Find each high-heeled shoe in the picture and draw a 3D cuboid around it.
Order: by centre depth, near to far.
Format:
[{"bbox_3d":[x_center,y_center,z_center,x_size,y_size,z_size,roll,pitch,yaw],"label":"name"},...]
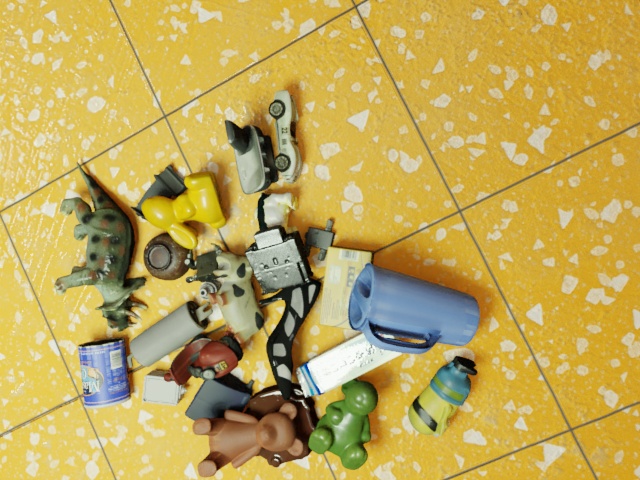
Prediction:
[{"bbox_3d":[-0.045,0.207,1.162,0.145,0.086,0.248,-11,87,-13],"label":"high-heeled shoe"}]

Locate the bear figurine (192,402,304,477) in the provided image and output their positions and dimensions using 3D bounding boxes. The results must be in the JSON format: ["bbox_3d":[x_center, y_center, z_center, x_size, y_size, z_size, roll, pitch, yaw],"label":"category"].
[{"bbox_3d":[-0.142,0.406,1.103,0.196,0.132,0.120,-12,77,17],"label":"bear figurine"}]

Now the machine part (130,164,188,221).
[{"bbox_3d":[-0.372,-0.102,1.244,0.139,0.039,0.084,-43,88,7],"label":"machine part"}]

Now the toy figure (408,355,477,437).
[{"bbox_3d":[0.252,0.320,1.107,0.089,0.082,0.180,32,104,28],"label":"toy figure"}]

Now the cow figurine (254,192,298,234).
[{"bbox_3d":[-0.100,-0.020,1.176,0.098,0.068,0.167,3,90,12],"label":"cow figurine"}]

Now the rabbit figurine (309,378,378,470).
[{"bbox_3d":[0.075,0.355,1.104,0.121,0.159,0.170,30,114,7],"label":"rabbit figurine"}]

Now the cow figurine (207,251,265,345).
[{"bbox_3d":[-0.175,0.115,1.175,0.086,0.127,0.194,-6,107,50],"label":"cow figurine"}]

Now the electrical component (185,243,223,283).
[{"bbox_3d":[-0.257,0.051,1.210,0.102,0.045,0.078,-11,53,14],"label":"electrical component"}]

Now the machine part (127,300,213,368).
[{"bbox_3d":[-0.343,0.213,1.221,0.243,0.079,0.079,-34,84,10],"label":"machine part"}]

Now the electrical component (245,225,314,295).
[{"bbox_3d":[-0.088,0.037,1.119,0.115,0.058,0.134,-18,106,11],"label":"electrical component"}]

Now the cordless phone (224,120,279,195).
[{"bbox_3d":[-0.154,-0.175,1.127,0.089,0.184,0.146,-11,88,7],"label":"cordless phone"}]

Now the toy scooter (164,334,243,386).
[{"bbox_3d":[-0.257,0.261,1.147,0.184,0.135,0.075,-2,118,45],"label":"toy scooter"}]

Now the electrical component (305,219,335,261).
[{"bbox_3d":[-0.002,-0.004,1.181,0.063,0.021,0.094,15,94,11],"label":"electrical component"}]

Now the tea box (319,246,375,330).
[{"bbox_3d":[0.058,0.101,1.147,0.098,0.068,0.169,9,93,11],"label":"tea box"}]

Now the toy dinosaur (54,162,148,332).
[{"bbox_3d":[-0.489,0.013,1.233,0.192,0.131,0.404,-1,86,-1],"label":"toy dinosaur"}]

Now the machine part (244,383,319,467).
[{"bbox_3d":[-0.086,0.405,1.184,0.179,0.056,0.179,0,89,10],"label":"machine part"}]

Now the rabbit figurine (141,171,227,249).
[{"bbox_3d":[-0.302,-0.067,1.192,0.173,0.122,0.162,-13,111,-8],"label":"rabbit figurine"}]

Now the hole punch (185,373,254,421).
[{"bbox_3d":[-0.225,0.358,1.196,0.116,0.092,0.142,32,93,5],"label":"hole punch"}]

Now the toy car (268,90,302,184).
[{"bbox_3d":[-0.071,-0.222,1.166,0.056,0.073,0.201,-6,89,12],"label":"toy car"}]
